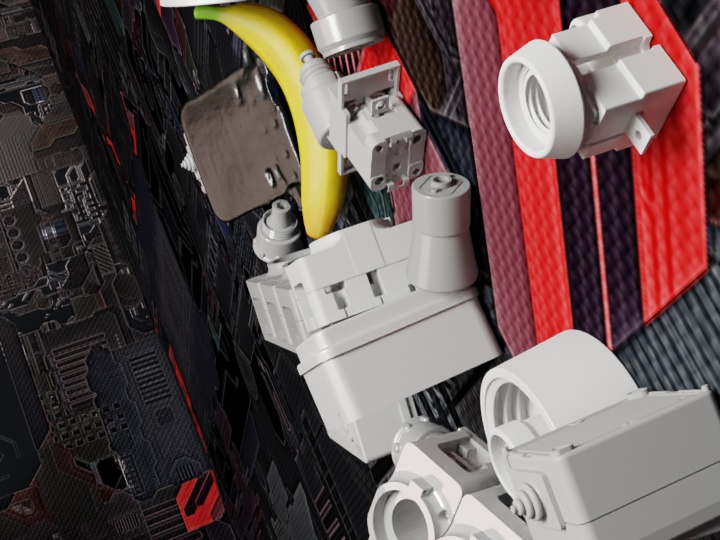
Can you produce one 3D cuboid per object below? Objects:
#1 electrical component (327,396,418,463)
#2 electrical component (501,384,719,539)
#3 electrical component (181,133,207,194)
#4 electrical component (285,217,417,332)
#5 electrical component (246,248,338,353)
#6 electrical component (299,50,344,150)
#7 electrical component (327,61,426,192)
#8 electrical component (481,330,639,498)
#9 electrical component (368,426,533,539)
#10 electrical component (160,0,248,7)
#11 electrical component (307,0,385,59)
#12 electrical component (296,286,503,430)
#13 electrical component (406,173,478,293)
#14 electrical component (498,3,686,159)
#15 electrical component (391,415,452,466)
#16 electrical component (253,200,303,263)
[{"bbox_3d":[-0.002,0.095,0.908,0.109,0.056,0.108,-169,61,-71],"label":"electrical component"},{"bbox_3d":[0.112,0.096,0.474,0.061,0.096,0.062,70,163,2],"label":"electrical component"},{"bbox_3d":[-0.113,-0.109,0.966,0.061,0.096,0.061,-3,106,71],"label":"electrical component"},{"bbox_3d":[0.000,0.000,0.736,0.050,0.089,0.055,149,101,-73],"label":"electrical component"},{"bbox_3d":[-0.026,0.018,0.840,0.150,0.089,0.061,-173,65,-72],"label":"electrical component"},{"bbox_3d":[-0.023,-0.122,0.760,0.040,0.040,0.078,107,142,-63],"label":"electrical component"},{"bbox_3d":[0.011,-0.088,0.689,0.063,0.042,0.081,55,158,34],"label":"electrical component"},{"bbox_3d":[0.103,0.092,0.562,0.108,0.060,0.108,161,90,-73],"label":"electrical component"},{"bbox_3d":[0.077,0.172,0.615,0.150,0.062,0.089,37,119,38],"label":"electrical component"},{"bbox_3d":[-0.092,-0.224,0.761,0.108,0.108,0.060,-145,45,-63],"label":"electrical component"},{"bbox_3d":[-0.012,-0.164,0.671,0.045,0.045,0.055,-177,68,-72],"label":"electrical component"},{"bbox_3d":[0.022,0.052,0.682,0.057,0.113,0.078,66,163,6],"label":"electrical component"},{"bbox_3d":[0.049,-0.025,0.642,0.044,0.044,0.065,-132,33,-53],"label":"electrical component"},{"bbox_3d":[0.090,-0.072,0.430,0.048,0.055,0.066,100,147,-59],"label":"electrical component"},{"bbox_3d":[0.056,0.136,0.793,0.062,0.048,0.048,10,118,63],"label":"electrical component"},{"bbox_3d":[-0.076,-0.039,1.020,0.048,0.048,0.062,59,153,35],"label":"electrical component"}]
